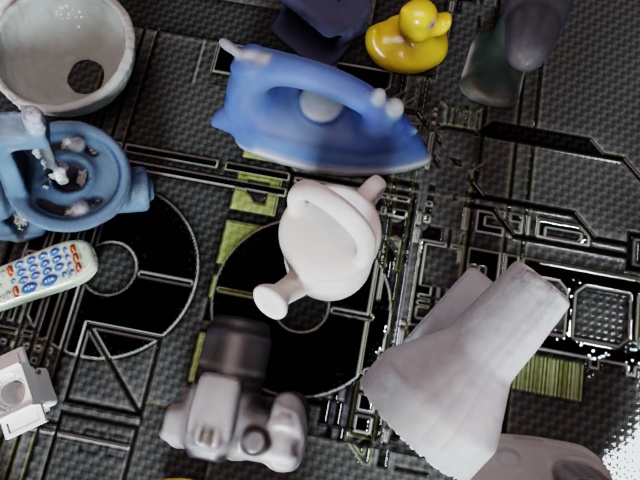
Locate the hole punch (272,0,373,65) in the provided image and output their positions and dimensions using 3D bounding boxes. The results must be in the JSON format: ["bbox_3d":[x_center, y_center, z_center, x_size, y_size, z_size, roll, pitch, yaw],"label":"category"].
[{"bbox_3d":[0.000,-0.283,0.691,0.108,0.091,0.101,39,78,9],"label":"hole punch"}]

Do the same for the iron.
[{"bbox_3d":[0.009,-0.150,0.630,0.258,0.141,0.119,16,76,4],"label":"iron"}]

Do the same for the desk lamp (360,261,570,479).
[{"bbox_3d":[0.133,0.104,0.527,0.118,0.213,0.203,41,79,10],"label":"desk lamp"}]

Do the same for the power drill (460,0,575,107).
[{"bbox_3d":[0.218,-0.236,0.620,0.075,0.208,0.230,17,76,4],"label":"power drill"}]

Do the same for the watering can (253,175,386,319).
[{"bbox_3d":[0.007,0.003,0.562,0.101,0.194,0.173,17,76,4],"label":"watering can"}]

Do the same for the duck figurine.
[{"bbox_3d":[0.108,-0.252,0.686,0.104,0.086,0.077,0,75,0],"label":"duck figurine"}]

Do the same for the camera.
[{"bbox_3d":[-0.076,0.148,0.571,0.143,0.101,0.137,10,75,2],"label":"camera"}]

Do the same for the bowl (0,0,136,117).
[{"bbox_3d":[-0.292,-0.211,0.677,0.167,0.075,0.167,0,75,0],"label":"bowl"}]

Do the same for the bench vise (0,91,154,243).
[{"bbox_3d":[-0.288,-0.054,0.561,0.207,0.220,0.121,-26,77,-7],"label":"bench vise"}]

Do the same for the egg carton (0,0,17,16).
[{"bbox_3d":[-0.360,-0.322,0.709,0.150,0.069,0.107,-34,78,-9],"label":"egg carton"}]

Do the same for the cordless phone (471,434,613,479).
[{"bbox_3d":[0.211,0.229,0.510,0.147,0.185,0.094,4,75,1],"label":"cordless phone"}]
